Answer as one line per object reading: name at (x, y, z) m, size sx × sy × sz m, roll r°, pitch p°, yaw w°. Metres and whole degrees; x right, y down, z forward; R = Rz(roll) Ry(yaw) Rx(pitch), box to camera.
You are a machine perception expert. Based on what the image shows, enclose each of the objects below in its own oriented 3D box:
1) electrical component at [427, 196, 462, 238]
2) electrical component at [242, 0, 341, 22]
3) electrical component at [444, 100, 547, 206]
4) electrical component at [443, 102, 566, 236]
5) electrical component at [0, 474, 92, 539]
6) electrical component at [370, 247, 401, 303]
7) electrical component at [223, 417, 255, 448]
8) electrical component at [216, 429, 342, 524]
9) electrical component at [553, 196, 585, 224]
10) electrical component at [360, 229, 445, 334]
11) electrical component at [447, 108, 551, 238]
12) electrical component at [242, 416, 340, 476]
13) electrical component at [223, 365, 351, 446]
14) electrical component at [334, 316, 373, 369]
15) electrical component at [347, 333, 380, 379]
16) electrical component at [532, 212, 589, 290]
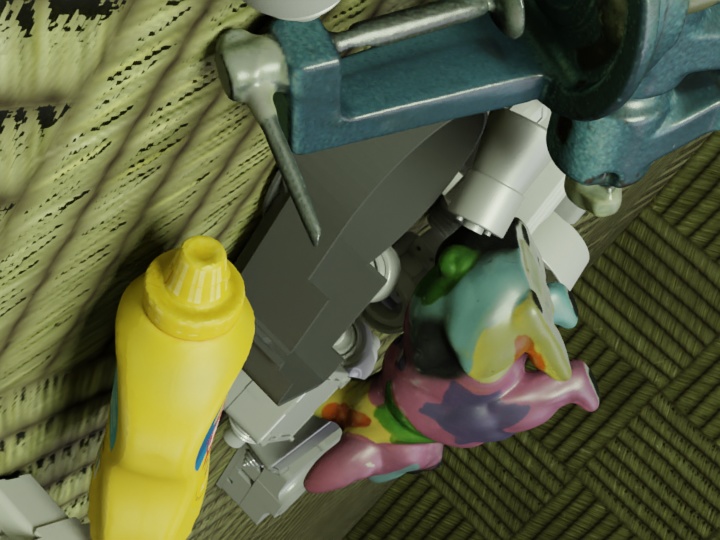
electrical component at (0.083, -0.048, 0.813) m, size 0.081 × 0.043 × 0.043 m, roll -51°, pitch 167°, yaw 19°
electrical component at (-0.020, -0.095, 0.320) m, size 0.043 × 0.043 × 0.062 m, roll -45°, pitch 169°, yaw -6°
electrical component at (0.071, -0.076, 0.633) m, size 0.081 × 0.064 × 0.042 m, roll -46°, pitch 171°, yaw 2°
electrical component at (0.111, -0.080, 0.722) m, size 0.057 × 0.078 × 0.113 m, roll -37°, pitch 165°, yaw -48°
electrical component at (-0.192, 0.164, 0.530) m, size 0.121 × 0.063 × 0.079 m, roll -47°, pitch 168°, yaw 5°
electrical component at (0.000, 0.000, 0.690) m, size 0.043 × 0.043 × 0.062 m, roll -49°, pitch 167°, yaw 12°
electrical component at (-0.075, 0.105, 0.780) m, size 0.062 × 0.048 × 0.048 m, roll -45°, pitch 170°, yaw 29°
electrical component at (-0.049, 0.160, 0.999) m, size 0.150 × 0.062 × 0.089 m, roll -34°, pitch 163°, yaw -45°
electrical component at (0.145, -0.089, 0.777) m, size 0.050 × 0.089 × 0.055 m, roll -36°, pitch 164°, yaw -40°
electrical component at (0.030, 0.012, 0.798) m, size 0.057 × 0.058 × 0.078 m, roll -38°, pitch 166°, yaw -45°
electrical component at (0.076, -0.051, 0.587) m, size 0.065 × 0.044 × 0.044 m, roll -62°, pitch 166°, yaw 3°
electrical component at (-0.058, 0.116, 0.845) m, size 0.096 × 0.061 × 0.061 m, roll -37°, pitch 167°, yaw -6°
electrical component at (-0.053, 0.070, 0.696) m, size 0.061 × 0.061 × 0.096 m, roll -47°, pitch 168°, yaw 2°
electrical component at (-0.015, 0.051, 0.806) m, size 0.043 × 0.043 × 0.062 m, roll -46°, pitch 167°, yaw -1°
electrical component at (-0.006, 0.072, 0.902) m, size 0.062 × 0.043 × 0.043 m, roll -32°, pitch 161°, yaw -52°
electrical component at (0.172, -0.024, 1.047) m, size 0.060 × 0.108 × 0.108 m, roll -49°, pitch 169°, yaw -16°
